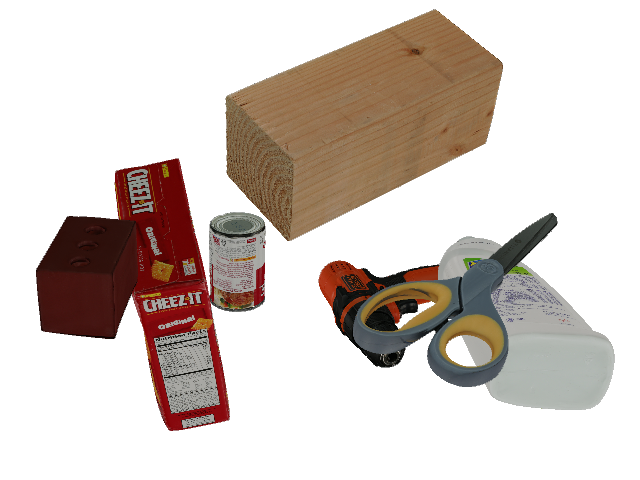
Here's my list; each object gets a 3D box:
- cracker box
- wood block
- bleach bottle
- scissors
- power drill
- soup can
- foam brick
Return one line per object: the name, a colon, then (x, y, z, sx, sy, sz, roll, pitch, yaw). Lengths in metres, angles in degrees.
cracker box: (-0.144, 0.056, 1.030, 0.072, 0.164, 0.214, -12, -43, -8)
wood block: (0.035, -0.096, 0.853, 0.205, 0.090, 0.091, -27, 55, -25)
bleach bottle: (0.165, 0.056, 0.934, 0.102, 0.068, 0.251, 5, 21, -7)
scissors: (0.110, 0.034, 0.646, 0.201, 0.016, 0.096, -20, 42, -33)
power drill: (0.106, 0.065, 1.119, 0.187, 0.057, 0.184, -7, 28, -16)
soup can: (-0.100, 0.025, 1.280, 0.068, 0.102, 0.068, 2, 25, -1)
foam brick: (-0.161, 0.024, 0.743, 0.053, 0.051, 0.078, 4, 30, 1)
